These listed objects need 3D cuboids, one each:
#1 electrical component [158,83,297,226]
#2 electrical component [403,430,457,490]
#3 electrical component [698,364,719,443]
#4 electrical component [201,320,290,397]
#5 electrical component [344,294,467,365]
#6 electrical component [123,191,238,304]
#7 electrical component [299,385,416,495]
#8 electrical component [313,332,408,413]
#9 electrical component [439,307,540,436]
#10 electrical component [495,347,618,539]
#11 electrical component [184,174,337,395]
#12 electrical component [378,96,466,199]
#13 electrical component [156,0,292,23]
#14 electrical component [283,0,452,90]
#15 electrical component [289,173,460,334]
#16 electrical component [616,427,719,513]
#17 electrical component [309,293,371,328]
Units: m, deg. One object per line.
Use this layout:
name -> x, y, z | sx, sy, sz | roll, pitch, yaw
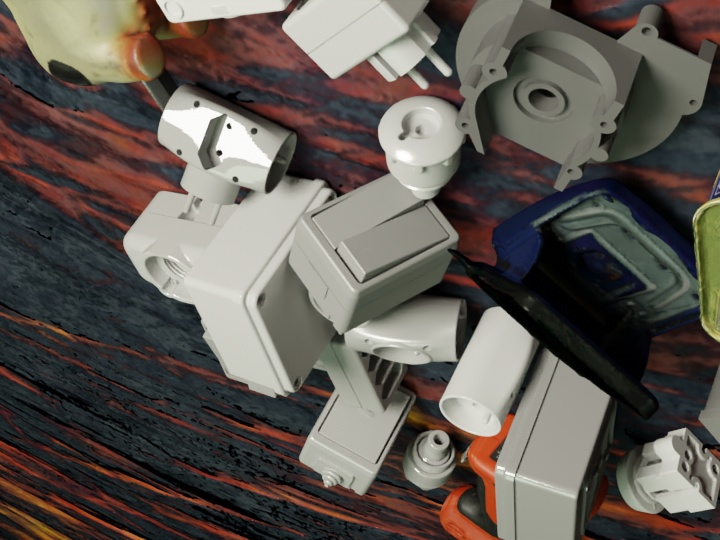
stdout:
electrical component -> -0.091, -0.067, 0.687 | 0.077, 0.043, 0.079 | 26, 108, 8
electrical component -> 0.060, 0.154, 0.894 | 0.043, 0.043, 0.062 | 26, 147, 8
electrical component -> 0.281, 0.103, 0.622 | 0.150, 0.061, 0.089 | 46, 146, -23
electrical component -> -0.082, 0.050, 0.849 | 0.062, 0.061, 0.096 | 15, 145, 24
electrical component -> 0.036, 0.044, 0.755 | 0.077, 0.044, 0.079 | 5, 161, 15
electrical component -> -0.123, -0.015, 0.794 | 0.095, 0.059, 0.053 | 12, 144, 28
electrical component -> -0.004, 0.130, 0.863 | 0.062, 0.096, 0.061 | 28, 148, 4
electrical component -> -0.015, 0.061, 0.822 | 0.076, 0.047, 0.083 | 10, 143, 30
electrical component -> 0.087, 0.077, 0.732 | 0.043, 0.077, 0.079 | 23, 147, 12
electrical component -> 0.136, 0.126, 0.730 | 0.056, 0.108, 0.108 | 15, 145, 20
electrical component -> -0.054, 0.008, 0.723 | 0.056, 0.108, 0.108 | 16, 145, 27
electrical component -> 0.036, -0.064, 0.609 | 0.048, 0.048, 0.062 | 20, 154, 17
electrical component -> -0.076, -0.174, 0.542 | 0.100, 0.048, 0.099 | 4, 140, 36
electrical component -> 0.014, -0.122, 0.542 | 0.077, 0.047, 0.066 | 43, 146, -19
electrical component -> 0.014, -0.017, 0.653 | 0.061, 0.096, 0.061 | 54, 154, 20
electrical component -> 0.214, 0.143, 0.750 | 0.066, 0.048, 0.055 | 43, 139, -19
electrical component -> 0.000, 0.000, 0.707 | 0.044, 0.065, 0.044 | 21, 147, 14
